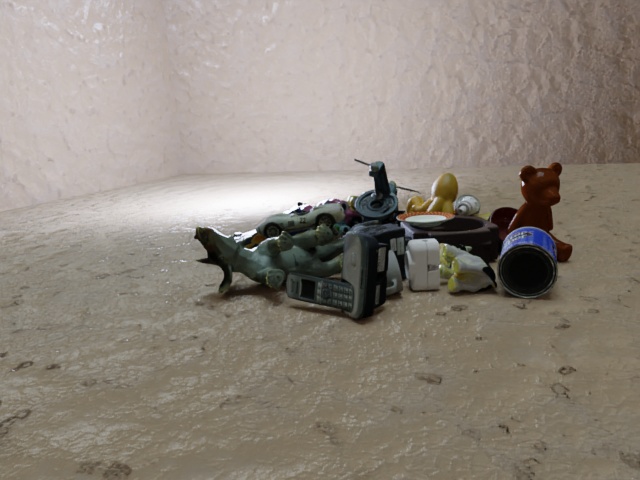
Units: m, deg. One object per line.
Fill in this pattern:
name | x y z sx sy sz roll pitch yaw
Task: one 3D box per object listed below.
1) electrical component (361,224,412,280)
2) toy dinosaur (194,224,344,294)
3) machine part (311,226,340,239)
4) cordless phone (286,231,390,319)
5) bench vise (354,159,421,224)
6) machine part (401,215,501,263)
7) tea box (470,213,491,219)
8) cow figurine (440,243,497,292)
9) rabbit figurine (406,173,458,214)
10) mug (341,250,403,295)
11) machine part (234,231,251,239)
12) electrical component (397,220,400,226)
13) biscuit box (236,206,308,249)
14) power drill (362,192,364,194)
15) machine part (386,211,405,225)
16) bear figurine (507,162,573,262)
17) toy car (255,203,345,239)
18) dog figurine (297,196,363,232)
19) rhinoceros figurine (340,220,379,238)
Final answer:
electrical component | 0.130 0.030 1.104 0.134 0.114 0.058 -9 18 -24
toy dinosaur | -0.068 0.039 1.130 0.405 0.131 0.192 0 -5 -39
machine part | -0.003 -0.004 1.314 0.079 0.079 0.243 -6 4 -9
cordless phone | 0.024 0.054 0.951 0.184 0.146 0.088 7 8 29
bench vise | 0.173 -0.132 1.509 0.129 0.240 0.223 18 53 30
machine part | 0.297 0.002 1.247 0.202 0.087 0.201 -3 13 -4
tea box | 0.456 -0.032 1.385 0.170 0.068 0.098 -8 12 -12
cow figurine | 0.287 0.049 1.066 0.098 0.068 0.167 7 18 -5
rabbit figurine | 0.304 -0.092 1.410 0.122 0.173 0.162 21 37 -1
mug | 0.098 0.077 1.015 0.107 0.080 0.110 -14 32 2
machine part | -0.143 0.012 1.389 0.179 0.056 0.179 -2 13 0
electrical component | 0.266 -0.036 1.522 0.102 0.045 0.078 1 42 28
biscuit box | -0.122 -0.006 1.266 0.203 0.062 0.059 -31 13 3
power drill | 0.137 -0.111 1.799 0.232 0.085 0.207 4 11 24
machine part | 0.228 -0.059 1.641 0.084 0.039 0.139 -5 14 19
bear figurine | 0.484 -0.060 1.160 0.120 0.195 0.132 -6 33 -21
toy car | -0.044 -0.042 1.187 0.202 0.056 0.073 -10 10 6
dog figurine | 0.025 -0.077 1.626 0.219 0.108 0.191 5 16 44
rhinoceros figurine | 0.100 -0.001 1.340 0.112 0.073 0.190 0 13 9
